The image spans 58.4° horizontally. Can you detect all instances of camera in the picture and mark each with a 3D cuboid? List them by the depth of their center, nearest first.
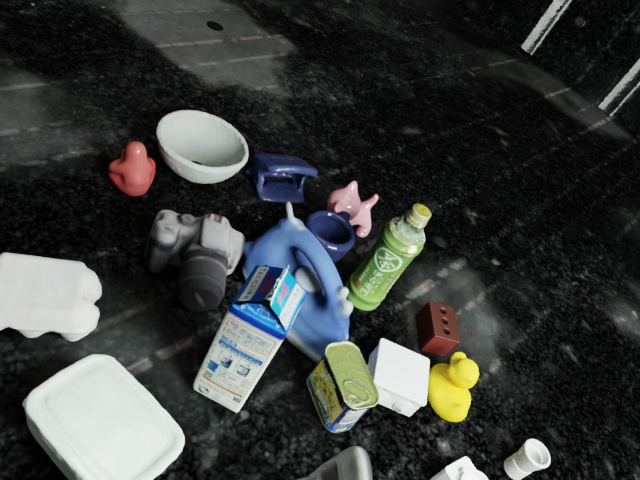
[{"bbox_3d":[-0.186,0.028,0.856,0.143,0.100,0.136,14,43,-18],"label":"camera"}]

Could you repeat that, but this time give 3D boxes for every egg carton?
[{"bbox_3d":[-0.360,0.074,0.731,0.151,0.069,0.107,8,45,-23],"label":"egg carton"}]

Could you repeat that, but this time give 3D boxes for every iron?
[{"bbox_3d":[-0.013,0.069,0.886,0.119,0.141,0.257,-17,59,-40],"label":"iron"}]

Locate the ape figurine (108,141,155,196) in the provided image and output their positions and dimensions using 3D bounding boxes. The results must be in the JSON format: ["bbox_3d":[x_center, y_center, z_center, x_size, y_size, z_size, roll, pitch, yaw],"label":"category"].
[{"bbox_3d":[-0.306,-0.125,0.945,0.078,0.092,0.076,2,48,-28],"label":"ape figurine"}]

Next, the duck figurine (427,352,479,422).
[{"bbox_3d":[0.217,0.227,0.905,0.078,0.086,0.104,18,42,-14],"label":"duck figurine"}]

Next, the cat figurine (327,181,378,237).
[{"bbox_3d":[0.057,-0.061,1.075,0.128,0.117,0.067,-10,54,-37],"label":"cat figurine"}]

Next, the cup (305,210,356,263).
[{"bbox_3d":[0.009,0.004,1.000,0.091,0.095,0.118,35,41,5],"label":"cup"}]

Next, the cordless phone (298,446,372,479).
[{"bbox_3d":[0.007,0.316,0.616,0.094,0.185,0.147,8,45,-24],"label":"cordless phone"}]

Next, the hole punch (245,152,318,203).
[{"bbox_3d":[-0.073,-0.133,1.091,0.109,0.091,0.101,0,49,-30],"label":"hole punch"}]

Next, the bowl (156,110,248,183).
[{"bbox_3d":[-0.219,-0.157,1.041,0.168,0.074,0.167,17,43,-16],"label":"bowl"}]
